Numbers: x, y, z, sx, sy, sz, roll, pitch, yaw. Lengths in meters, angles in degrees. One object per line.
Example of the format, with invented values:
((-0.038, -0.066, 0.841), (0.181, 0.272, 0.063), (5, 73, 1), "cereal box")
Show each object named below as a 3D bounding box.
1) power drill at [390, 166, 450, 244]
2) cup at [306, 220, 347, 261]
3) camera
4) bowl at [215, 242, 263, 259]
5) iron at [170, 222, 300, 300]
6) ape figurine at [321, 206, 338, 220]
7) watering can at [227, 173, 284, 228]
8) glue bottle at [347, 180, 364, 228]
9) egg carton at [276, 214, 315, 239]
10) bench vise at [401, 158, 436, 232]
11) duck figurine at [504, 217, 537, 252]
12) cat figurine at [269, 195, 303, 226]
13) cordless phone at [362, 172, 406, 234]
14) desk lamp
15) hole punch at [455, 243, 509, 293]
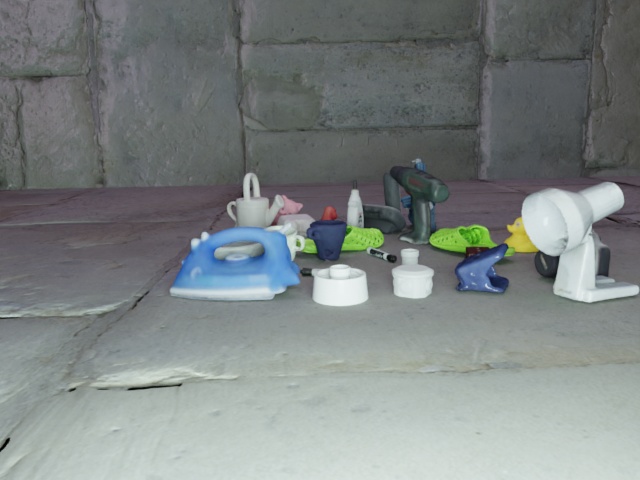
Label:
((0.269, -0.100, 1.609), (0.076, 0.208, 0.228), (-8, 13, -29), "power drill")
((0.013, 0.005, 1.395), (0.091, 0.095, 0.118), (9, 15, 42), "cup")
((0.516, 0.028, 1.215), (0.137, 0.101, 0.142), (-6, 12, -22), "camera")
((-0.204, 0.037, 1.305), (0.167, 0.075, 0.167), (-1, 11, 0), "bowl")
((-0.169, 0.038, 1.124), (0.258, 0.141, 0.118), (-2, 11, -3), "iron")
((0.031, -0.055, 1.708), (0.076, 0.092, 0.077), (-3, 11, -10), "ape figurine")
((-0.194, -0.104, 1.714), (0.173, 0.194, 0.101), (-2, 11, -5), "watering can")
((0.101, -0.087, 1.653), (0.037, 0.173, 0.078), (3, 12, 18), "glue bottle")
((-0.066, -0.033, 1.664), (0.107, 0.069, 0.150), (-4, 11, -14), "egg carton")
((0.327, -0.140, 1.782), (0.122, 0.220, 0.207), (-5, 12, -19), "bench vise")
((0.528, -0.016, 1.476), (0.104, 0.086, 0.077), (1, 11, 10), "duck figurine")
((-0.118, -0.086, 1.813), (0.127, 0.118, 0.067), (6, 13, 33), "cat figurine")
((0.192, -0.119, 1.778), (0.147, 0.185, 0.094), (8, 14, 38), "cordless phone")
((0.481, 0.001, 1.061), (0.204, 0.213, 0.117), (-5, 12, -19), "desk lamp")
((0.321, 0.052, 1.136), (0.100, 0.091, 0.109), (4, 12, 23), "hole punch")
